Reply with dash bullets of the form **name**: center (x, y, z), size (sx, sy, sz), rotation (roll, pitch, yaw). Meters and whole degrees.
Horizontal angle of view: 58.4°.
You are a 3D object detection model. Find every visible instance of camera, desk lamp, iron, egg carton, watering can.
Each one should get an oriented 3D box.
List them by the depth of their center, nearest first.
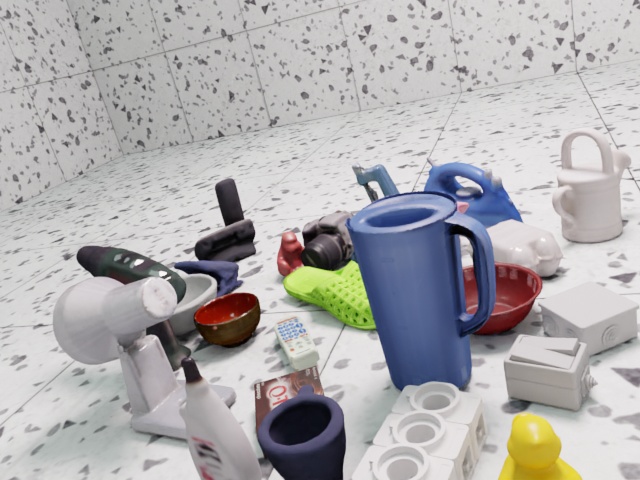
- **desk lamp**: center (-0.244, 0.148, 0.789), size (0.202, 0.214, 0.118), rotation (-2, 24, 29)
- **egg carton**: center (0.324, 0.019, 0.957), size (0.107, 0.069, 0.150), rotation (-21, 21, -17)
- **watering can**: center (0.473, -0.105, 1.004), size (0.100, 0.194, 0.173), rotation (5, 28, 41)
- **camera**: center (0.011, 0.004, 1.159), size (0.142, 0.101, 0.137), rotation (4, 27, 40)
- **iron**: center (0.307, -0.094, 1.162), size (0.119, 0.142, 0.257), rotation (-25, 23, -27)

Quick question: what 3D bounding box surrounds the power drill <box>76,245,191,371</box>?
- **power drill**: center (-0.295, 0.109, 0.933), size (0.228, 0.209, 0.076), rotation (2, 26, 37)

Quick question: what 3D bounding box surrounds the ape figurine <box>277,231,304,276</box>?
- **ape figurine**: center (-0.057, 0.027, 1.156), size (0.078, 0.092, 0.076), rotation (-20, 21, -15)

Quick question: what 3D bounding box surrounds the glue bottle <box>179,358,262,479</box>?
- **glue bottle**: center (-0.120, 0.201, 0.626), size (0.077, 0.173, 0.037), rotation (-1, 24, 31)

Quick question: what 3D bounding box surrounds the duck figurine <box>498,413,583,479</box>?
- **duck figurine**: center (0.200, 0.206, 0.527), size (0.077, 0.086, 0.104), rotation (-11, 21, 9)

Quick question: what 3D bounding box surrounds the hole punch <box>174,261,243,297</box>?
- **hole punch**: center (-0.227, 0.067, 1.167), size (0.108, 0.091, 0.101), rotation (1, 25, 34)

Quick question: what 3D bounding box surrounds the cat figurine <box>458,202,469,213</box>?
- **cat figurine**: center (0.226, -0.041, 1.110), size (0.067, 0.118, 0.127), rotation (-30, 25, -35)

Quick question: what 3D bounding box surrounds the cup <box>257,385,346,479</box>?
- **cup**: center (-0.010, 0.221, 0.613), size (0.091, 0.095, 0.117), rotation (-12, 21, 7)

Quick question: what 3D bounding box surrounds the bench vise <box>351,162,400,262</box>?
- **bench vise**: center (0.143, -0.047, 1.033), size (0.207, 0.220, 0.121), rotation (-14, 21, 2)

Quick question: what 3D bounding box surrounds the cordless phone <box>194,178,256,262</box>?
- **cordless phone**: center (-0.231, -0.041, 1.315), size (0.148, 0.185, 0.093), rotation (-26, 24, -29)

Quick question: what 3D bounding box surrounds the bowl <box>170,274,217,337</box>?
- **bowl**: center (-0.262, 0.131, 1.047), size (0.167, 0.075, 0.167), rotation (-12, 20, 5)
